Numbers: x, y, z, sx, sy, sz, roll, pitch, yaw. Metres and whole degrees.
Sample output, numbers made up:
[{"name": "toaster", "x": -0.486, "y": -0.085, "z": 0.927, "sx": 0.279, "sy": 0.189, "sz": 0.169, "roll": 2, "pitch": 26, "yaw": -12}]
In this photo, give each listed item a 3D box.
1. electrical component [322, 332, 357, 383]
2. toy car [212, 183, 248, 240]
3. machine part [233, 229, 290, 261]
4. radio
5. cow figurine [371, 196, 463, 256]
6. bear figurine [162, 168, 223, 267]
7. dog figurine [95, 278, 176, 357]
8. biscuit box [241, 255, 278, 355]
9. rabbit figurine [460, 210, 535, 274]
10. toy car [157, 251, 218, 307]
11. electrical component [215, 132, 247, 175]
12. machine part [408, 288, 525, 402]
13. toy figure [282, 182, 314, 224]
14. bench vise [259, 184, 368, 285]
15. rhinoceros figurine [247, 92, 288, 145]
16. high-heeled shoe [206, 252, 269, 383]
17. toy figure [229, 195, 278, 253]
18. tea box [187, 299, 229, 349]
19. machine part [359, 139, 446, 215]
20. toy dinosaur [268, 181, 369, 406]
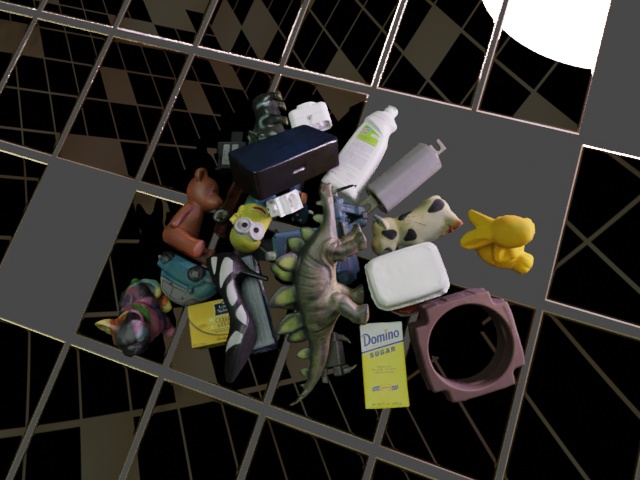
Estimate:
[{"name": "electrical component", "x": 0.032, "y": 0.251, "z": 1.164, "sx": 0.078, "sy": 0.045, "sz": 0.102, "roll": -26, "pitch": 68, "yaw": 30}, {"name": "toy car", "x": -0.196, "y": -0.095, "z": 1.249, "sx": 0.053, "sy": 0.089, "sz": 0.202, "roll": 10, "pitch": 65, "yaw": 19}, {"name": "machine part", "x": -0.132, "y": 0.019, "z": 1.251, "sx": 0.139, "sy": 0.039, "sz": 0.084, "roll": -3, "pitch": 81, "yaw": 5}, {"name": "radio", "x": -0.081, "y": -0.179, "z": 1.195, "sx": 0.229, "sy": 0.073, "sz": 0.131, "roll": -27, "pitch": 41, "yaw": -29}, {"name": "cow figurine", "x": 0.200, "y": -0.028, "z": 1.195, "sx": 0.195, "sy": 0.085, "sz": 0.127, "roll": -33, "pitch": 79, "yaw": 0}, {"name": "bear figurine", "x": -0.274, "y": -0.057, "z": 1.250, "sx": 0.132, "sy": 0.120, "sz": 0.196, "roll": 28, "pitch": 75, "yaw": 14}, {"name": "dog figurine", "x": -0.399, "y": 0.158, "z": 1.154, "sx": 0.108, "sy": 0.219, "sz": 0.191, "roll": -17, "pitch": 74, "yaw": -1}, {"name": "biscuit box", "x": -0.144, "y": 0.137, "z": 1.137, "sx": 0.063, "sy": 0.059, "sz": 0.202, "roll": -16, "pitch": 72, "yaw": 0}, {"name": "rabbit figurine", "x": 0.383, "y": -0.013, "z": 1.121, "sx": 0.162, "sy": 0.173, "sz": 0.122, "roll": 18, "pitch": 82, "yaw": 7}, {"name": "toy car", "x": -0.304, "y": 0.096, "z": 1.215, "sx": 0.162, "sy": 0.109, "sz": 0.103, "roll": 23, "pitch": 83, "yaw": 16}, {"name": "electrical component", "x": -0.211, "y": -0.217, "z": 1.320, "sx": 0.075, "sy": 0.047, "sz": 0.119, "roll": 5, "pitch": 77, "yaw": 9}, {"name": "machine part", "x": 0.293, "y": 0.209, "z": 1.090, "sx": 0.201, "sy": 0.087, "sz": 0.201, "roll": -17, "pitch": 89, "yaw": -3}, {"name": "toy figure", "x": -0.063, "y": -0.112, "z": 1.268, "sx": 0.058, "sy": 0.064, "sz": 0.154, "roll": 0, "pitch": 68, "yaw": -39}, {"name": "bench vise", "x": -0.007, "y": -0.004, "z": 1.173, "sx": 0.241, "sy": 0.129, "sz": 0.223, "roll": -8, "pitch": 99, "yaw": -24}, {"name": "rhinoceros figurine", "x": -0.127, "y": -0.272, "z": 1.310, "sx": 0.112, "sy": 0.073, "sz": 0.190, "roll": -7, "pitch": 74, "yaw": 4}, {"name": "high-heeled shoe", "x": -0.194, "y": 0.146, "z": 1.070, "sx": 0.145, "sy": 0.086, "sz": 0.248, "roll": 12, "pitch": 73, "yaw": 14}, {"name": "toy figure", "x": -0.144, "y": -0.051, "z": 1.220, "sx": 0.082, "sy": 0.089, "sz": 0.180, "roll": 9, "pitch": 49, "yaw": 10}, {"name": "tea box", "x": -0.201, "y": 0.181, "z": 1.199, "sx": 0.170, "sy": 0.068, "sz": 0.098, "roll": -14, "pitch": 74, "yaw": 5}, {"name": "machine part", "x": 0.192, "y": -0.141, "z": 1.231, "sx": 0.243, "sy": 0.079, "sz": 0.079, "roll": -39, "pitch": 74, "yaw": -5}, {"name": "toy dinosaur", "x": -0.003, "y": 0.117, "z": 1.091, "sx": 0.199, "sy": 0.105, "sz": 0.470, "roll": -1, "pitch": 99, "yaw": 0}]
